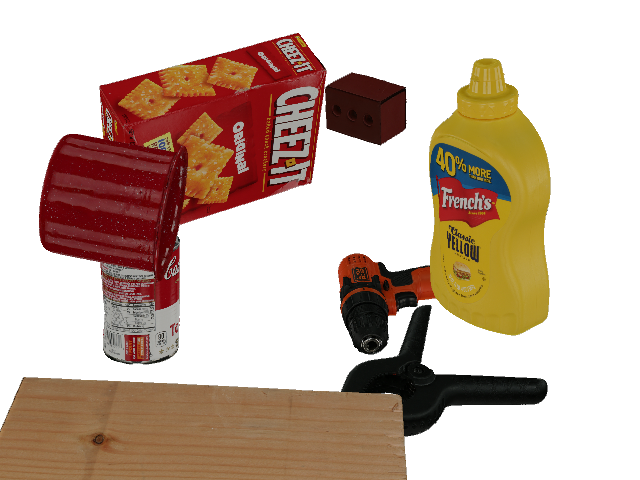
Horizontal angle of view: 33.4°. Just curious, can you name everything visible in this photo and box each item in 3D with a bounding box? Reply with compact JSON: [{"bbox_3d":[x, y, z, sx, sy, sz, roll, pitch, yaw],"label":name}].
[{"bbox_3d":[0.099,0.137,0.991,0.165,0.036,0.209,27,36,33],"label":"clamp"},{"bbox_3d":[-0.107,-0.102,1.069,0.213,0.072,0.164,-18,-36,-22],"label":"cracker box"},{"bbox_3d":[-0.155,0.047,0.915,0.068,0.102,0.068,2,20,-1],"label":"soup can"},{"bbox_3d":[0.050,-0.147,1.180,0.078,0.053,0.051,21,39,34],"label":"foam brick"},{"bbox_3d":[-0.138,-0.029,0.727,0.081,0.093,0.117,11,19,-1],"label":"mug"},{"bbox_3d":[0.115,0.065,1.202,0.187,0.057,0.184,-3,28,-3],"label":"power drill"},{"bbox_3d":[0.118,-0.034,0.750,0.058,0.192,0.096,-21,32,-29],"label":"mustard bottle"},{"bbox_3d":[-0.061,0.136,0.563,0.206,0.090,0.091,3,32,1],"label":"wood block"}]
